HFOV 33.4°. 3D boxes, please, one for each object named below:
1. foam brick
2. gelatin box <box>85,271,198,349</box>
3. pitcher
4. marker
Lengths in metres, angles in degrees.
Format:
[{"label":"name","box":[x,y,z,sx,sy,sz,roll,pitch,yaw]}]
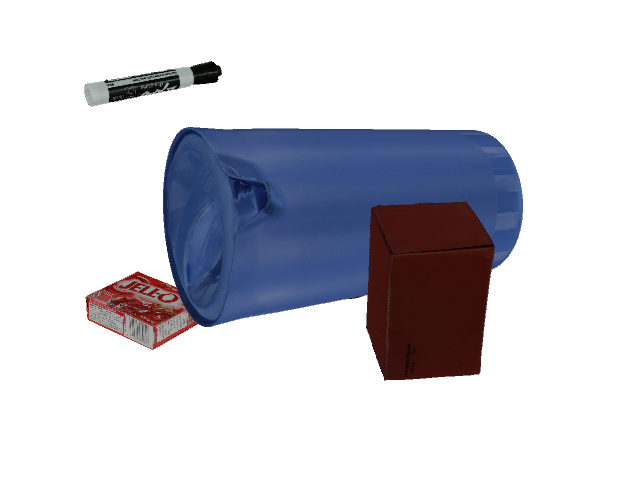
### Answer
[{"label":"foam brick","box":[0.054,0.025,0.544,0.053,0.078,0.051,-3,31,-8]},{"label":"gelatin box","box":[-0.169,0.065,1.027,0.089,0.030,0.073,20,28,29]},{"label":"pitcher","box":[0.013,-0.017,0.767,0.242,0.145,0.149,-6,33,-26]},{"label":"marker","box":[-0.140,-0.134,0.908,0.120,0.020,0.020,-16,7,-26]}]
